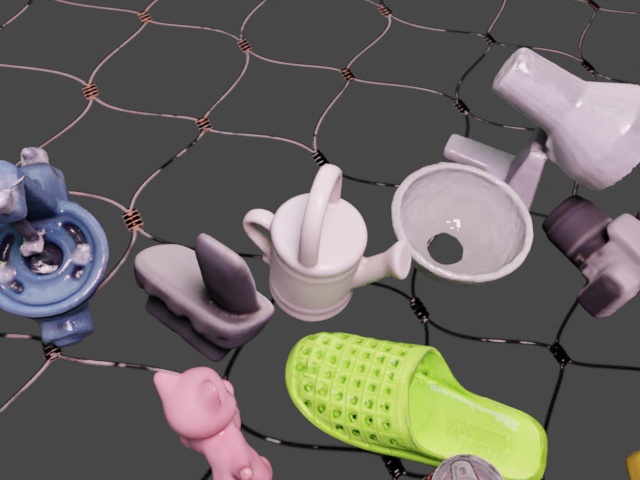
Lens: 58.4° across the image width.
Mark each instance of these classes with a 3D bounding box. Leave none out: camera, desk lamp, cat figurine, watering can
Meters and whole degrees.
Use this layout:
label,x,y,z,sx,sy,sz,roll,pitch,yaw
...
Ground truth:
label,x,y,z,sx,sy,sz,roll,pitch,yaw
camera,0.353,-0.002,0.691,0.143,0.101,0.136,-29,65,-22
desk lamp,0.261,-0.119,0.687,0.203,0.213,0.118,23,58,8
cat figurine,-0.097,0.170,0.521,0.067,0.118,0.127,-29,65,-22
watering can,0.006,0.000,0.595,0.173,0.194,0.101,0,58,-6

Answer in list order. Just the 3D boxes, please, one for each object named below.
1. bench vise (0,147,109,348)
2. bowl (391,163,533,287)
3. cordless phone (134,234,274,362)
label,x,y,z,sx,sy,sz,roll,pitch,yaw
bench vise,-0.291,-0.019,0.559,0.122,0.220,0.207,-30,65,-22
bowl,0.162,-0.008,0.688,0.167,0.075,0.167,3,57,-4
cordless phone,-0.119,0.030,0.568,0.147,0.185,0.094,29,59,12
